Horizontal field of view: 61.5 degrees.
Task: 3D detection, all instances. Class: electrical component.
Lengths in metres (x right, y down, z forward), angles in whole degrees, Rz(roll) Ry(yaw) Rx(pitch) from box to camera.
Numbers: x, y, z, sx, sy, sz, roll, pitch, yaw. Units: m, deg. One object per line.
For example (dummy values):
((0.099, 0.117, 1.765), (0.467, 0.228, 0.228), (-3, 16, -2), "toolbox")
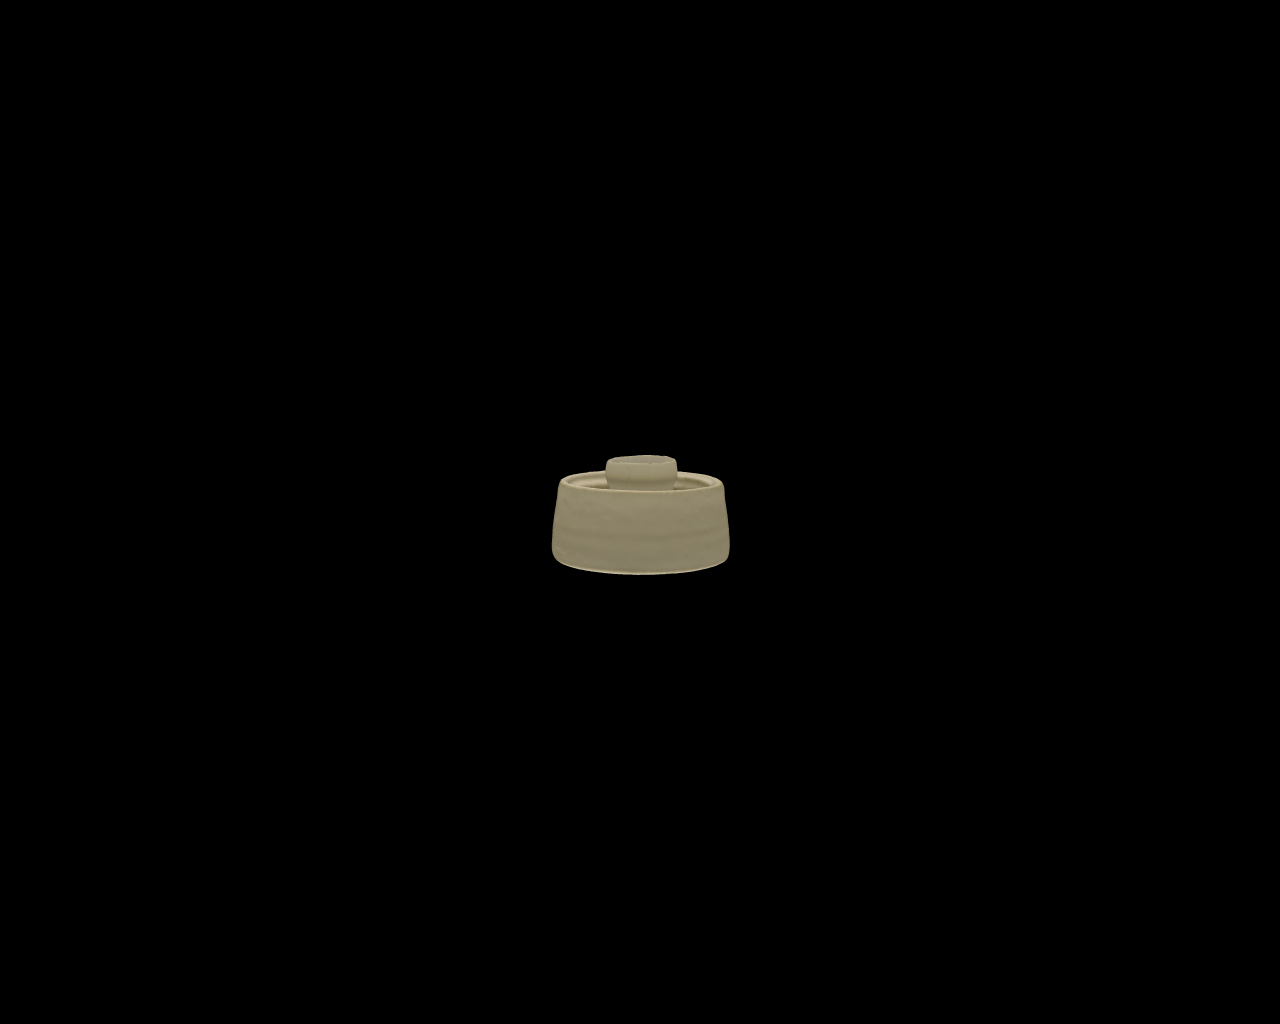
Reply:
((0.001, -0.003, 0.650), (0.108, 0.060, 0.108), (0, 9, 0), "electrical component")
